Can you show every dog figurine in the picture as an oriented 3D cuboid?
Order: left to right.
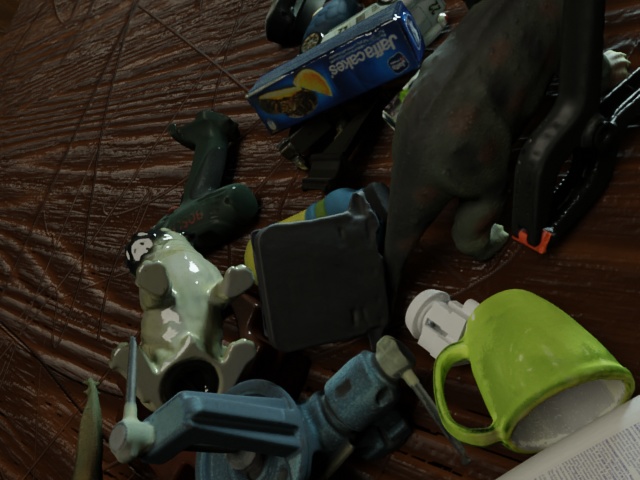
[{"bbox_3d":[-0.147,0.078,0.541,0.191,0.121,0.172,13,87,65],"label":"dog figurine"}]

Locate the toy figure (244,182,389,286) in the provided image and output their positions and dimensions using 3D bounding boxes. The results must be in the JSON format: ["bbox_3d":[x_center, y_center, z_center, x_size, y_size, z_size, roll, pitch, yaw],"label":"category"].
[{"bbox_3d":[0.001,-0.001,0.568,0.180,0.082,0.089,-36,53,24],"label":"toy figure"}]

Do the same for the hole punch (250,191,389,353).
[{"bbox_3d":[-0.005,0.035,0.490,0.092,0.116,0.142,165,97,-73],"label":"hole punch"}]

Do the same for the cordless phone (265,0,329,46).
[{"bbox_3d":[-0.062,-0.375,0.738,0.089,0.184,0.146,19,81,39],"label":"cordless phone"}]

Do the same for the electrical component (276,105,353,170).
[{"bbox_3d":[-0.008,-0.131,0.670,0.102,0.045,0.078,-41,20,13],"label":"electrical component"}]

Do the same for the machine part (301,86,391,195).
[{"bbox_3d":[0.031,-0.109,0.604,0.139,0.039,0.084,-54,18,-8],"label":"machine part"}]

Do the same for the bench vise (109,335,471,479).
[{"bbox_3d":[-0.036,0.147,0.412,0.223,0.240,0.129,-37,50,22],"label":"bench vise"}]

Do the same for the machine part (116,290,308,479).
[{"bbox_3d":[-0.123,0.147,0.594,0.201,0.087,0.201,20,81,44],"label":"machine part"}]

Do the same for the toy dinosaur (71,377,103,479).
[{"bbox_3d":[-0.235,0.346,0.542,0.198,0.105,0.471,-45,42,43],"label":"toy dinosaur"}]

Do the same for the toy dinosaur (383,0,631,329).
[{"bbox_3d":[0.128,-0.114,0.441,0.131,0.192,0.404,27,86,47],"label":"toy dinosaur"}]

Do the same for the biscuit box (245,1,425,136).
[{"bbox_3d":[0.015,-0.190,0.609,0.203,0.059,0.063,-18,31,30],"label":"biscuit box"}]

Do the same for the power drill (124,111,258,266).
[{"bbox_3d":[-0.188,-0.070,0.764,0.232,0.086,0.207,-15,56,33],"label":"power drill"}]

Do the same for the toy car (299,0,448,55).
[{"bbox_3d":[0.055,-0.235,0.645,0.202,0.073,0.056,-20,53,32],"label":"toy car"}]

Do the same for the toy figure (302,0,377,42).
[{"bbox_3d":[0.037,-0.307,0.706,0.154,0.064,0.058,-51,11,2],"label":"toy figure"}]
